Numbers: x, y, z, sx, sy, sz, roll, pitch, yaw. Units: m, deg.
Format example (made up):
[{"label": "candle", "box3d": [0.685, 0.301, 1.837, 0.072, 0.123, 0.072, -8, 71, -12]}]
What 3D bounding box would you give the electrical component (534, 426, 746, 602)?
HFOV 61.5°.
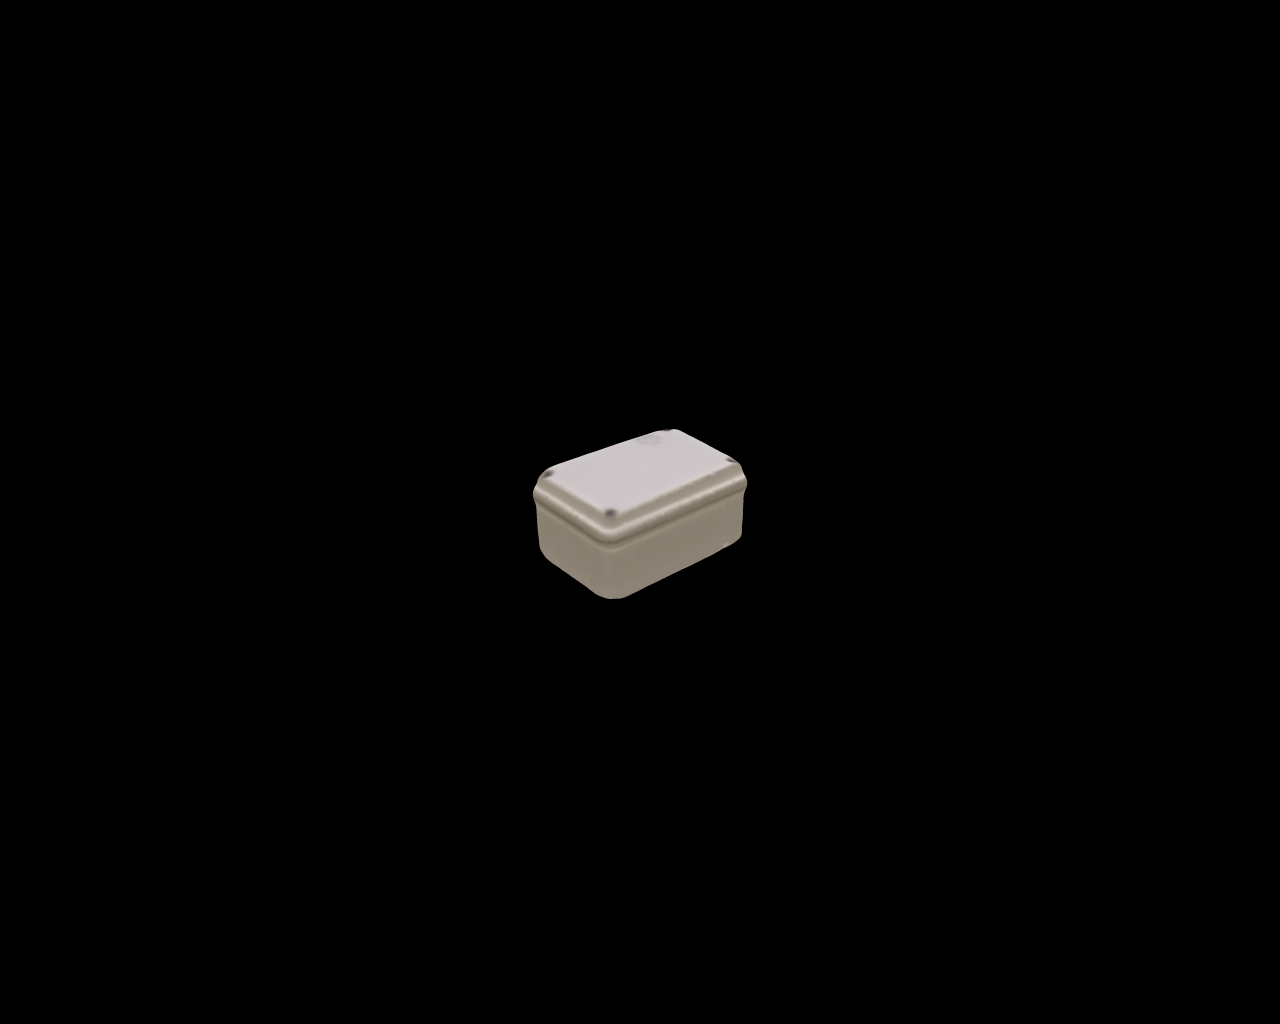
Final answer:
[{"label": "electrical component", "box3d": [0.001, -0.003, 0.650, 0.113, 0.057, 0.078, -22, 37, -33]}]
